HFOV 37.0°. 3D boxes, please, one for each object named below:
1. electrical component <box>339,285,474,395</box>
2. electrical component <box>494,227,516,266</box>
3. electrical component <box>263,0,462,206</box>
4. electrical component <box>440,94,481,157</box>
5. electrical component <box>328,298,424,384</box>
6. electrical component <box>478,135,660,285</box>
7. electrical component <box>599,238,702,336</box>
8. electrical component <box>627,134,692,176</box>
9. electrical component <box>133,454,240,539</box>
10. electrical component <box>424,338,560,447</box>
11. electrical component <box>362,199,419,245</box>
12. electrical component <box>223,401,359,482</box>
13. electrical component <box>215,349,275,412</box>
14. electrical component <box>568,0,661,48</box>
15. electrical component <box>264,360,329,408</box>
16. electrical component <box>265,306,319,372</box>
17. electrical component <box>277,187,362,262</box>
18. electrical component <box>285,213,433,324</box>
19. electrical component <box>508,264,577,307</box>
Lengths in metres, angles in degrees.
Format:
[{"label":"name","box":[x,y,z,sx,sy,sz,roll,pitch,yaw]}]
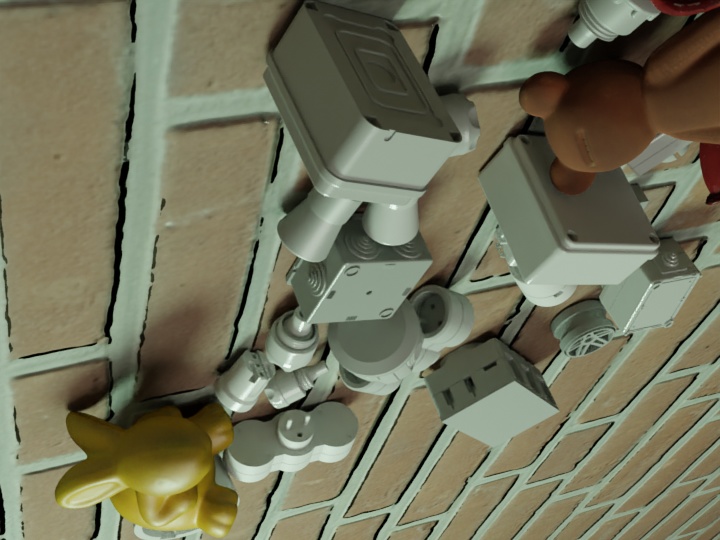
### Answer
[{"label":"electrical component","box":[0.053,0.070,1.012,0.138,0.052,0.074,-38,147,25]},{"label":"electrical component","box":[0.150,-0.036,0.918,0.081,0.042,0.063,-5,150,-28]},{"label":"electrical component","box":[-0.001,-0.098,0.640,0.078,0.113,0.057,4,138,-39]},{"label":"electrical component","box":[0.049,-0.097,0.746,0.062,0.043,0.043,-13,149,-15]},{"label":"electrical component","box":[0.016,0.058,0.942,0.080,0.080,0.051,-26,156,4]},{"label":"electrical component","box":[0.163,-0.046,0.843,0.109,0.108,0.056,0,146,-35]},{"label":"electrical component","box":[0.290,0.009,1.075,0.062,0.061,0.096,-9,140,-23]},{"label":"electrical component","box":[0.239,-0.109,0.853,0.066,0.047,0.077,-34,148,19]},{"label":"electrical component","box":[-0.182,0.222,1.088,0.108,0.060,0.108,-17,150,-10]},{"label":"electrical component","box":[0.143,0.132,1.166,0.089,0.061,0.150,-32,149,15]},{"label":"electrical component","box":[0.027,-0.055,0.802,0.044,0.044,0.065,-13,144,-17]},{"label":"electrical component","box":[-0.067,0.165,1.084,0.138,0.052,0.073,-10,148,-21]},{"label":"electrical component","box":[-0.102,0.098,0.966,0.040,0.040,0.046,9,132,-43]},{"label":"electrical component","box":[0.164,-0.171,0.706,0.048,0.048,0.062,2,150,-37]},{"label":"electrical component","box":[-0.059,0.103,1.007,0.061,0.035,0.035,-27,150,2]},{"label":"electrical component","box":[-0.055,0.055,0.922,0.043,0.043,0.062,-7,145,-27]},{"label":"electrical component","box":[-0.026,-0.043,0.786,0.044,0.044,0.065,7,134,-42]},{"label":"electrical component","box":[0.000,0.000,0.865,0.100,0.048,0.099,-2,145,-32]},{"label":"electrical component","box":[0.165,-0.001,0.974,0.055,0.055,0.047,-30,146,13]}]
